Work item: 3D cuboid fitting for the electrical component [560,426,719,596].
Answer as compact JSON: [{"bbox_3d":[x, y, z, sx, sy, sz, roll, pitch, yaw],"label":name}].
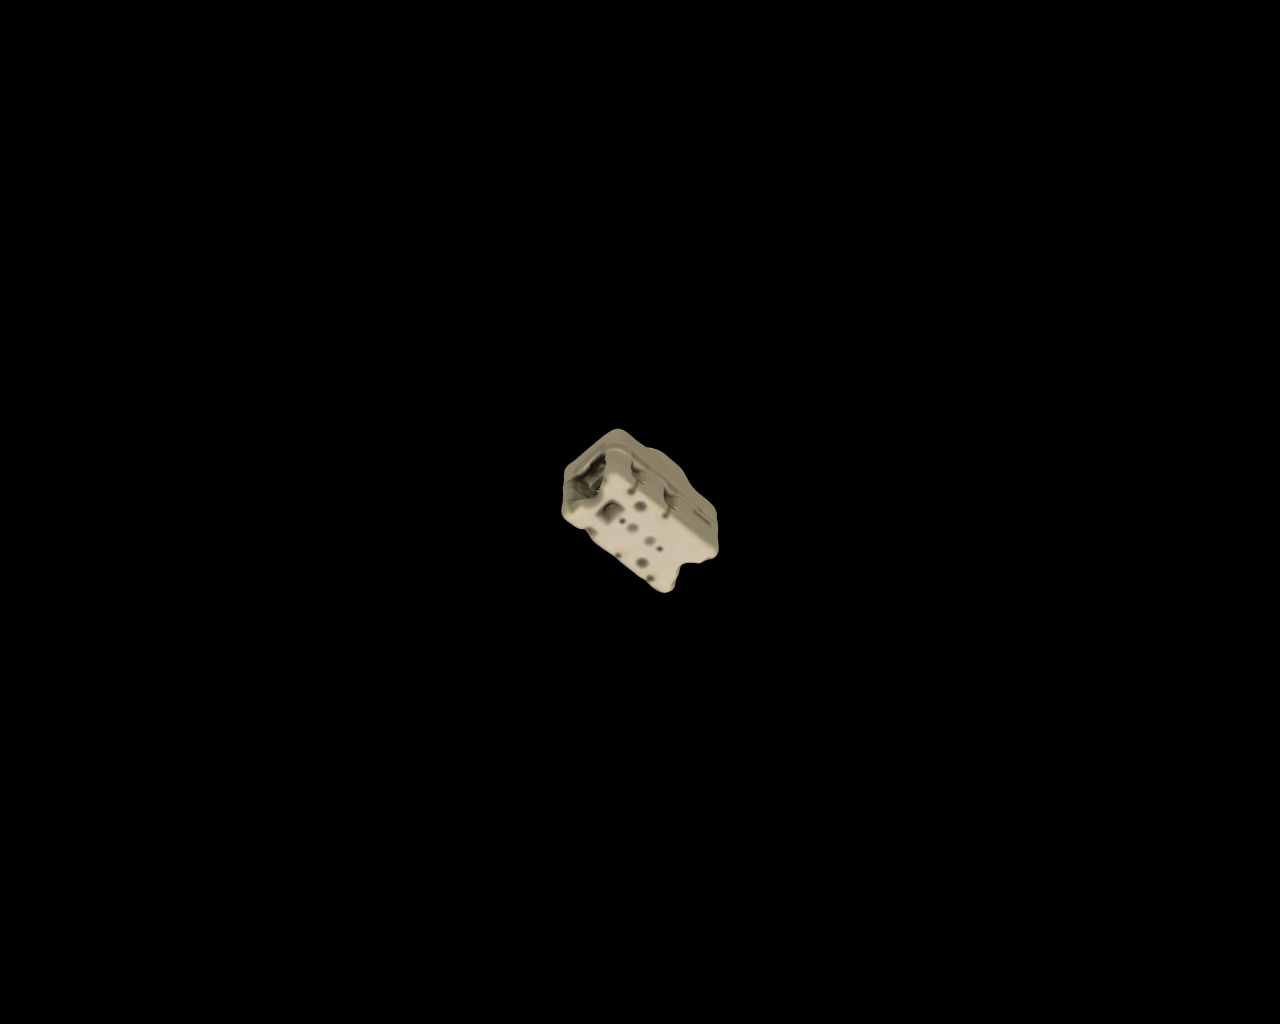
[{"bbox_3d":[0.001,-0.003,0.650,0.050,0.056,0.089,-39,-62,25],"label":"electrical component"}]
